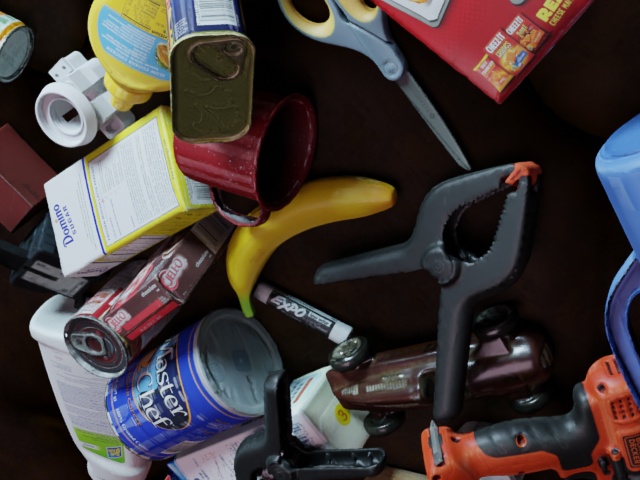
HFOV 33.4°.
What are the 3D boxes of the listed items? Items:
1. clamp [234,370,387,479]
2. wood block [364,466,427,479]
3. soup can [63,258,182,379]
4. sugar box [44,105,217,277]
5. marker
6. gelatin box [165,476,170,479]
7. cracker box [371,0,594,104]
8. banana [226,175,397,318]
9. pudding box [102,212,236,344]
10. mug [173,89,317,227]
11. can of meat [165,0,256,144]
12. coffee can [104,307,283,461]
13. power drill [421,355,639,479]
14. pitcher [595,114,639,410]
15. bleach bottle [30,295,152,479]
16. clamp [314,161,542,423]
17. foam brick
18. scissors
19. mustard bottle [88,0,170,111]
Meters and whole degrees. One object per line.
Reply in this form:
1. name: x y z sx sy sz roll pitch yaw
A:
1. clamp: -0.017 0.192 0.916 0.120 0.039 0.172 37 136 11
2. wood block: 0.131 0.285 0.966 0.206 0.090 0.091 9 125 25
3. soup can: -0.179 0.070 0.985 0.069 0.102 0.068 15 127 20
4. sugar box: -0.165 -0.038 0.919 0.177 0.048 0.093 -25 74 41
5. marker: -0.027 0.058 0.946 0.121 0.020 0.020 28 130 10
6. gelatin box: -0.123 0.272 1.139 0.089 0.030 0.073 35 131 3
7. cracker box: 0.087 -0.216 0.661 0.213 0.072 0.164 40 131 1
8. banana: -0.022 -0.009 0.885 0.069 0.037 0.198 41 128 -14
9. pudding box: -0.129 0.028 0.920 0.039 0.113 0.090 46 131 -11
10. mug: -0.060 -0.066 0.832 0.082 0.093 0.117 17 120 24
11. can of meat: -0.080 -0.133 0.752 0.057 0.084 0.102 -4 142 -9
12. coffee can: -0.117 0.135 0.989 0.141 0.102 0.103 -30 103 36
13. power drill: 0.186 0.188 0.851 0.188 0.057 0.184 -18 117 8
14. pitcher: 0.269 0.029 0.690 0.243 0.149 0.145 58 166 -12
15. bleach bottle: -0.229 0.177 1.113 0.103 0.068 0.251 12 128 18
16. clamp: 0.102 0.029 0.813 0.210 0.036 0.164 -46 72 31
17. foam brick: -0.289 -0.057 0.993 0.078 0.052 0.051 47 131 -6
18. scissors: 0.035 -0.130 0.785 0.096 0.016 0.201 -9 116 35
19. mustard bottle: -0.125 -0.171 0.817 0.096 0.058 0.192 25 132 -10
